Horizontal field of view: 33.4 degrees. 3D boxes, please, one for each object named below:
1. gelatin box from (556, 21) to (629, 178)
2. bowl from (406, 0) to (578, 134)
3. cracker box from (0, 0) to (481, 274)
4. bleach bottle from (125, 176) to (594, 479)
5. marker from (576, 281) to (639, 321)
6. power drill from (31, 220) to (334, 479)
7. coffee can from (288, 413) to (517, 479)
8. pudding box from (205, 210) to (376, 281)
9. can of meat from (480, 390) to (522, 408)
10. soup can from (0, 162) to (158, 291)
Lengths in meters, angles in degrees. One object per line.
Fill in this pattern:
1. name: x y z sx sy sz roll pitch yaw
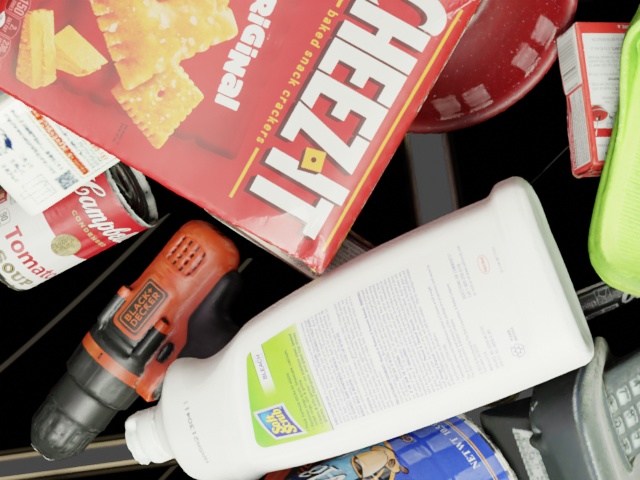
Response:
1. gelatin box: 0.182 -0.082 0.626 0.073 0.030 0.089 -3 80 -13
2. bowl: 0.069 -0.146 0.640 0.162 0.162 0.055 -28 35 9
3. cracker box: -0.050 -0.105 0.555 0.213 0.072 0.164 30 95 1
4. bleach bottle: 0.007 0.059 0.561 0.251 0.068 0.102 -22 80 17
5. marker: 0.191 0.023 0.625 0.121 0.020 0.020 -24 75 10
6. power drill: -0.072 0.106 0.664 0.188 0.057 0.184 39 92 17
7. coffee can: 0.027 0.163 0.570 0.140 0.103 0.103 -21 73 -25
8. pudding box: -0.004 0.001 0.645 0.114 0.090 0.039 31 91 18
9. can of meat: 0.090 0.044 0.615 0.057 0.084 0.102 6 83 16
10. soup can: -0.168 -0.017 0.705 0.102 0.068 0.068 -26 75 9
